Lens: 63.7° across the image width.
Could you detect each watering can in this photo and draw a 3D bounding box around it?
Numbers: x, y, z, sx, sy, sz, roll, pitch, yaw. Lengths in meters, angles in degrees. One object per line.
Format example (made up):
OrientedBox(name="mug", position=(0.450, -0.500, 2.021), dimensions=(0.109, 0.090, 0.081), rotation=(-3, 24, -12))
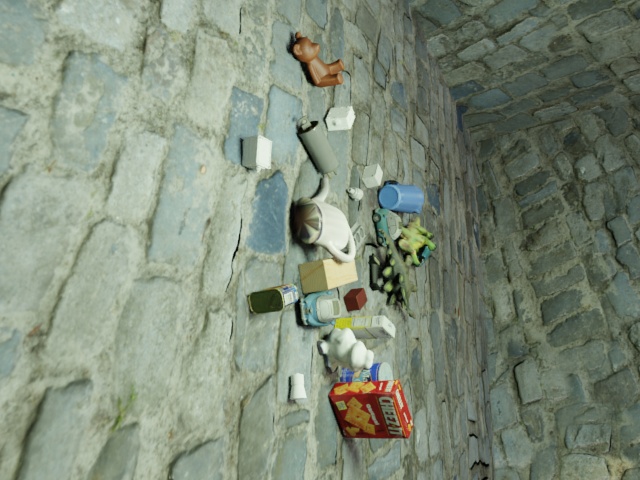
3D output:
OrientedBox(name="watering can", position=(0.005, -0.082, 1.620), dimensions=(0.223, 0.102, 0.355), rotation=(17, 44, -47))

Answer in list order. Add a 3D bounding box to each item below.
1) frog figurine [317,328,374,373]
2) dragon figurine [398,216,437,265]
OrientedBox(name="frog figurine", position=(0.091, 0.333, 1.563), dimensions=(0.123, 0.158, 0.137), rotation=(-15, 93, -63))
OrientedBox(name="dragon figurine", position=(0.385, -0.047, 2.264), dimensions=(0.240, 0.121, 0.420), rotation=(42, 25, -24))
